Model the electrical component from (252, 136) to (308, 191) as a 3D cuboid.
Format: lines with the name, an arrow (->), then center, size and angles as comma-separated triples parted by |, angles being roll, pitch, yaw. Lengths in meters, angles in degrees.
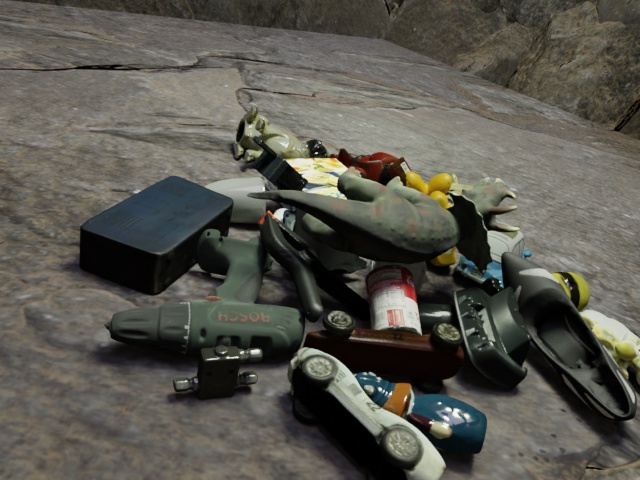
electrical component -> -0.082, -0.128, 0.947 | 0.119, 0.048, 0.075 | 36, 4, -45

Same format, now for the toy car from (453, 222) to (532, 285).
toy car -> 0.309, 0.020, 0.953 | 0.109, 0.102, 0.161 | 29, 30, 27

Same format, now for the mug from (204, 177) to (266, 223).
mug -> -0.152, -0.076, 0.947 | 0.107, 0.080, 0.110 | -2, 35, -13

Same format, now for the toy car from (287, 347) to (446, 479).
toy car -> 0.038, 0.190, 0.559 | 0.056, 0.073, 0.202 | -19, 43, -40

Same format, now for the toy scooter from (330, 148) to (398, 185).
toy scooter -> 0.096, -0.166, 1.222 | 0.184, 0.075, 0.135 | -13, 39, -33

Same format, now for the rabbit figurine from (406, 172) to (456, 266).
rabbit figurine -> 0.184, -0.044, 0.990 | 0.122, 0.162, 0.173 | 2, 11, 2

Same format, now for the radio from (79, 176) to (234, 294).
radio -> -0.235, -0.015, 0.810 | 0.131, 0.073, 0.229 | 21, 31, 11

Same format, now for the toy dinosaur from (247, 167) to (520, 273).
toy dinosaur -> 0.114, -0.020, 0.754 | 0.405, 0.131, 0.192 | -6, 22, -37

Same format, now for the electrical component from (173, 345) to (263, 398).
electrical component -> -0.112, 0.143, 0.587 | 0.094, 0.063, 0.021 | 0, 32, -22

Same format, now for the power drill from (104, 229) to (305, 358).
power drill -> -0.136, 0.068, 0.696 | 0.232, 0.085, 0.207 | 10, 25, -10

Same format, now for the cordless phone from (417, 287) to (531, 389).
cordless phone -> 0.184, 0.129, 0.748 | 0.184, 0.088, 0.147 | 1, 34, 4

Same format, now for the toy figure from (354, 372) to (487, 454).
toy figure -> 0.106, 0.192, 0.602 | 0.155, 0.064, 0.058 | 16, 69, 13

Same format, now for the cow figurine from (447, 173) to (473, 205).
cow figurine -> 0.282, -0.071, 1.128 | 0.127, 0.085, 0.195 | 34, 35, 21

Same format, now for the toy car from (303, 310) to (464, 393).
toy car -> 0.078, 0.135, 0.661 | 0.202, 0.089, 0.053 | 8, 31, -8

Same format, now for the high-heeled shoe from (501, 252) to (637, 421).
high-heeled shoe -> 0.325, 0.126, 0.724 | 0.249, 0.086, 0.145 | 52, 15, 5

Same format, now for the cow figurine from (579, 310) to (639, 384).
cow figurine -> 0.453, 0.166, 0.796 | 0.098, 0.068, 0.168 | -9, 36, -46

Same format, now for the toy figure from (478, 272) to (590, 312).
toy figure -> 0.343, 0.089, 0.853 | 0.180, 0.089, 0.082 | 7, 67, -21

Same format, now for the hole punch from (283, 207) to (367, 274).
hole punch -> -0.002, -0.003, 0.869 | 0.142, 0.115, 0.092 | 5, -6, -21

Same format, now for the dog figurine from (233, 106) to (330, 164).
dog figurine -> -0.086, -0.210, 1.216 | 0.190, 0.121, 0.172 | 14, 28, -31
